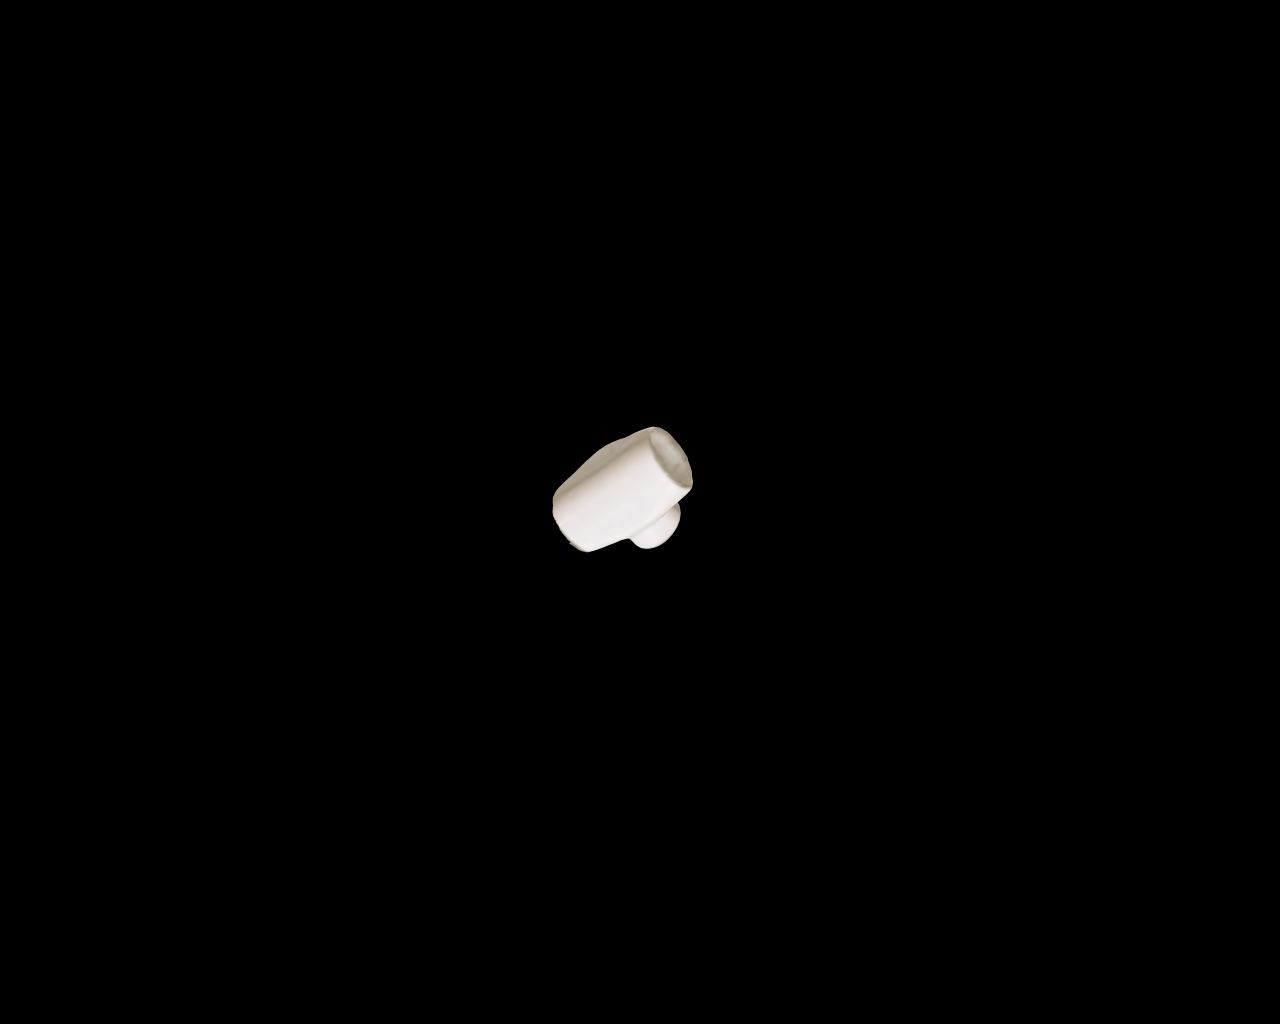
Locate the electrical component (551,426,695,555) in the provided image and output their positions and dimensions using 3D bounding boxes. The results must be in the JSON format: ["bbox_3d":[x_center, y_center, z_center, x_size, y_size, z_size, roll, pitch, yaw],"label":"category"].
[{"bbox_3d":[0.001,-0.003,0.650,0.077,0.044,0.079,-33,-58,24],"label":"electrical component"}]
